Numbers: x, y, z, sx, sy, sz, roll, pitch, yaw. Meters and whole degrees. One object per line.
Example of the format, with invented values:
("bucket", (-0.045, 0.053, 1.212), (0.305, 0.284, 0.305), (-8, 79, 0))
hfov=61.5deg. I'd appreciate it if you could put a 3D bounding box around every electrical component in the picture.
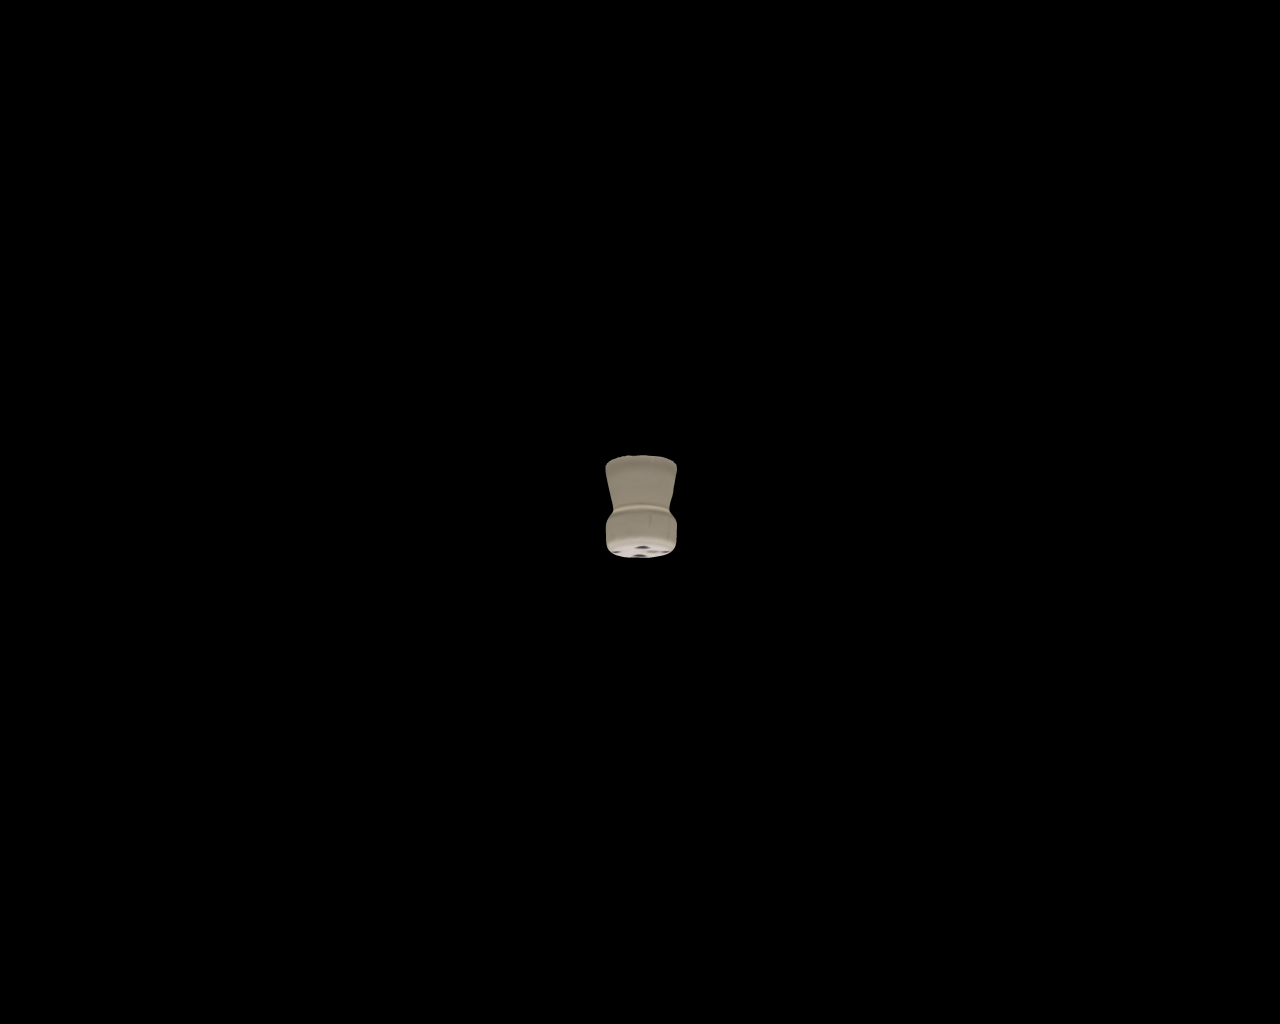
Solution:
("electrical component", (0.001, -0.003, 0.650), (0.045, 0.055, 0.045), (0, -15, 0))
